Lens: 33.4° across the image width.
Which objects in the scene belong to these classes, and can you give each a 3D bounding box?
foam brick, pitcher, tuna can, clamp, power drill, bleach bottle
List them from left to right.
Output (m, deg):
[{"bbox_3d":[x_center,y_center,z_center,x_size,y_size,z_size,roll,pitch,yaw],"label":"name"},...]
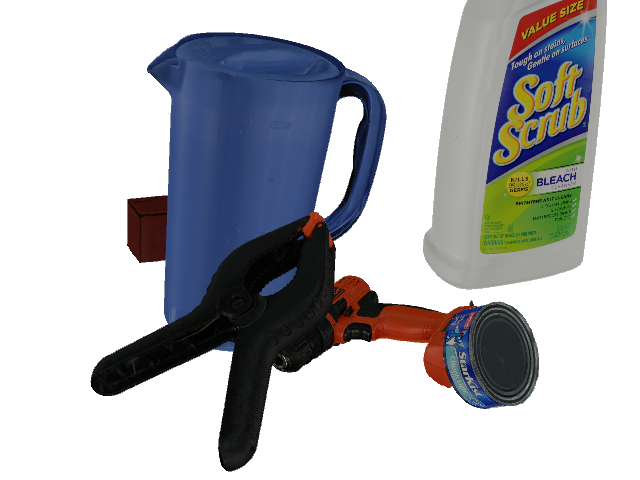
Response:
[{"bbox_3d":[-0.151,-0.014,1.072,0.078,0.051,0.053,-6,22,-23],"label":"foam brick"},{"bbox_3d":[-0.041,0.055,0.629,0.120,0.171,0.039,34,-21,32],"label":"clamp"},{"bbox_3d":[-0.052,-0.037,0.859,0.149,0.243,0.144,23,27,29],"label":"pitcher"},{"bbox_3d":[0.060,0.098,1.110,0.188,0.057,0.184,11,28,25],"label":"power drill"},{"bbox_3d":[0.141,0.095,0.883,0.085,0.086,0.034,0,-13,-42],"label":"tuna can"},{"bbox_3d":[0.115,-0.098,0.626,0.102,0.251,0.068,-9,29,-14],"label":"bleach bottle"}]
